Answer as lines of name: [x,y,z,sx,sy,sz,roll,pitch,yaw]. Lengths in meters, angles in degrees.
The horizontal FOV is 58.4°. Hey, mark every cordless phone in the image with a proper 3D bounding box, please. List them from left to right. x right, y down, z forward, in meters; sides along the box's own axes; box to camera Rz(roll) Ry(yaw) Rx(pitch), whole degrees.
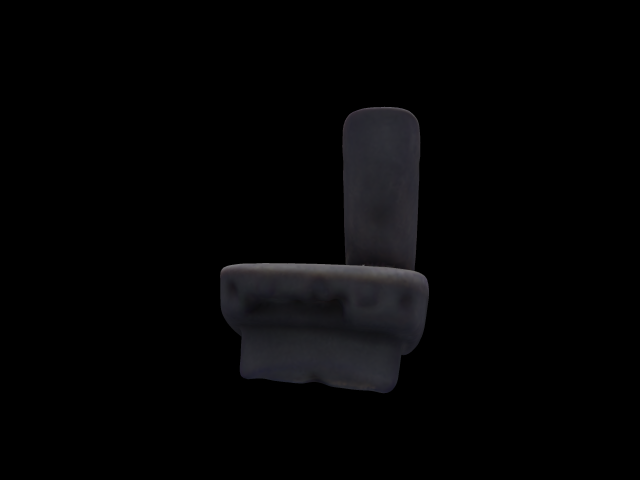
cordless phone: [0.004,0.001,0.400,0.147,0.185,0.094,1,15,4]
